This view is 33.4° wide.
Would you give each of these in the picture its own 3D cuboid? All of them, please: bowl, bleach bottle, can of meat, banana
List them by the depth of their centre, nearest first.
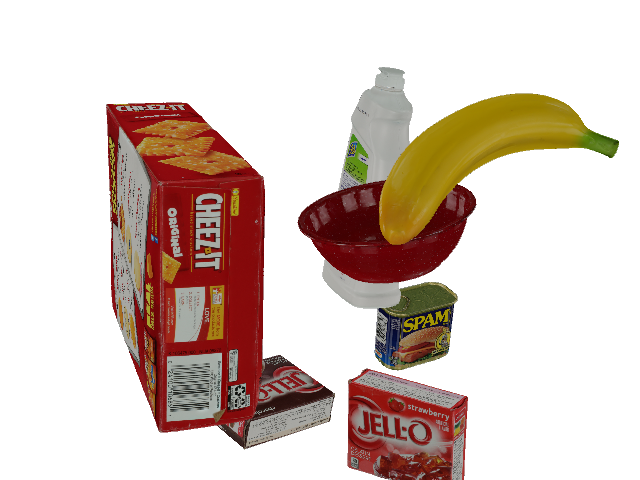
[{"bbox_3d":[0.098,-0.054,0.653,0.197,0.037,0.070,-23,46,-31],"label":"banana"},{"bbox_3d":[0.063,-0.004,0.968,0.162,0.055,0.162,-8,21,3],"label":"bowl"},{"bbox_3d":[0.061,-0.060,1.158,0.068,0.251,0.103,-2,22,-28],"label":"bleach bottle"},{"bbox_3d":[0.118,0.108,1.340,0.101,0.084,0.058,-12,30,-27],"label":"can of meat"}]

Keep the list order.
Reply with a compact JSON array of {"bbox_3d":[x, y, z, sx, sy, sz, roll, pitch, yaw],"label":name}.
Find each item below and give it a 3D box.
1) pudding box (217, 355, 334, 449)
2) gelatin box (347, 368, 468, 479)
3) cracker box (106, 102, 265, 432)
[{"bbox_3d":[-0.056,0.159,1.064,0.113,0.039,0.090,-13,29,-39],"label":"pudding box"},{"bbox_3d":[0.063,0.142,0.788,0.089,0.073,0.030,12,22,31],"label":"gelatin box"},{"bbox_3d":[-0.097,0.006,0.729,0.072,0.164,0.214,-4,20,-18],"label":"cracker box"}]
